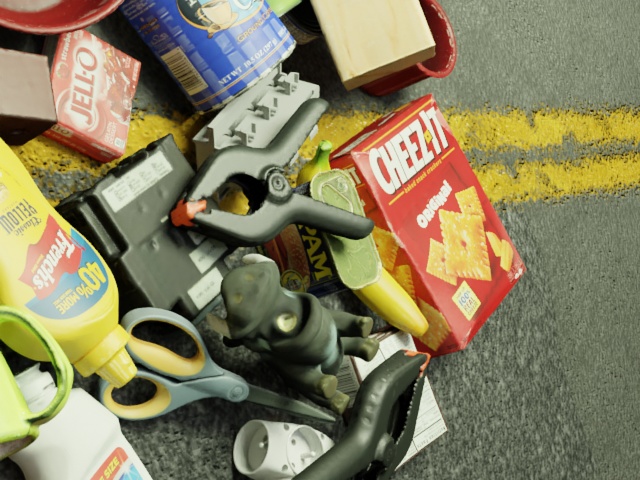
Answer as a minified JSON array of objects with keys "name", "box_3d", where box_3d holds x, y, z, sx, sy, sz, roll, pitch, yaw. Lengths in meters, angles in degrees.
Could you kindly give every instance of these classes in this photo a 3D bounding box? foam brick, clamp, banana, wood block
[{"name":"foam brick","box_3d":[-0.230,-0.100,0.737,0.078,0.053,0.051,1,74,-46]},{"name":"clamp","box_3d":[-0.039,-0.050,0.825,0.171,0.039,0.120,-8,74,-37]},{"name":"clamp","box_3d":[0.041,0.181,0.867,0.209,0.036,0.164,-55,142,-39]},{"name":"banana","box_3d":[0.028,0.006,0.958,0.037,0.070,0.198,-36,103,-23]},{"name":"wood block","box_3d":[0.025,-0.250,0.962,0.091,0.090,0.206,-30,99,-84]}]

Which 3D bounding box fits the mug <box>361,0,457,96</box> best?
[{"name":"mug","box_3d":[0.072,-0.190,1.068,0.117,0.082,0.093,-39,105,-47]}]

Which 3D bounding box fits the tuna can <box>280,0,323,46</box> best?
[{"name":"tuna can","box_3d":[-0.022,-0.231,1.022,0.086,0.034,0.086,19,62,-41]}]

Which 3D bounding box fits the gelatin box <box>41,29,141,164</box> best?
[{"name":"gelatin box","box_3d":[-0.179,-0.112,0.813,0.073,0.030,0.089,27,56,-37]}]

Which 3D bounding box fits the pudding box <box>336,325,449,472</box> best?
[{"name":"pudding box","box_3d":[0.061,0.142,0.961,0.089,0.039,0.113,-23,94,-48]}]

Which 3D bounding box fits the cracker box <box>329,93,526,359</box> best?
[{"name":"cracker box","box_3d":[0.101,-0.015,1.040,0.163,0.072,0.213,-40,104,-47]}]

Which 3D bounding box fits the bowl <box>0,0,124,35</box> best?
[{"name":"bowl","box_3d":[-0.214,-0.218,0.777,0.161,0.055,0.162,5,77,-24]}]

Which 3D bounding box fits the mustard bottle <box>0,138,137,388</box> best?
[{"name":"mustard bottle","box_3d":[-0.190,0.022,0.706,0.191,0.058,0.096,50,33,-8]}]

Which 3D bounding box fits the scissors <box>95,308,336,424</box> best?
[{"name":"scissors","box_3d":[-0.082,0.121,0.796,0.201,0.096,0.016,42,5,-34]}]

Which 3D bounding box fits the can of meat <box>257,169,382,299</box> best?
[{"name":"can of meat","box_3d":[-0.006,0.001,0.910,0.057,0.084,0.102,-18,88,-48]}]

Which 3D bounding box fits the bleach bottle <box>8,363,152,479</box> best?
[{"name":"bleach bottle","box_3d":[-0.143,0.201,0.705,0.102,0.068,0.251,-33,97,-48]}]

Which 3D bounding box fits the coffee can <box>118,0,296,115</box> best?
[{"name":"coffee can","box_3d":[-0.101,-0.188,0.870,0.140,0.103,0.102,53,44,-18]}]
